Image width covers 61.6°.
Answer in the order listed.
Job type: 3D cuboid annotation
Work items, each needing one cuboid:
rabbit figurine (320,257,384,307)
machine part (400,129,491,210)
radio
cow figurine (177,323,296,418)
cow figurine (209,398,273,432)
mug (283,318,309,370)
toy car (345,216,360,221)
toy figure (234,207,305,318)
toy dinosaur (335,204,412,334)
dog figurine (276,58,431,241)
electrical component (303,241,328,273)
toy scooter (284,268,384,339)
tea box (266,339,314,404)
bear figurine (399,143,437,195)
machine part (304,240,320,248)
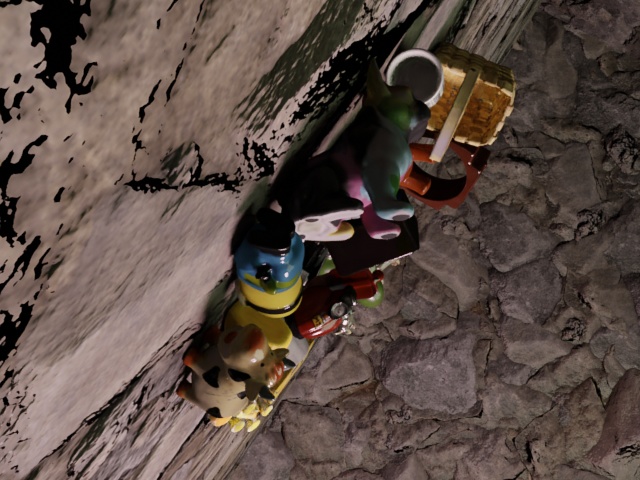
[{"bbox_3d":[0.070,0.070,1.154,0.121,0.170,0.159,-52,170,-32],"label":"rabbit figurine"},{"bbox_3d":[0.256,-0.178,1.192,0.087,0.201,0.201,-54,170,-33],"label":"machine part"},{"bbox_3d":[0.089,-0.018,0.884,0.131,0.073,0.229,-22,-172,14],"label":"radio"},{"bbox_3d":[-0.113,0.176,0.709,0.085,0.127,0.194,-53,172,-44],"label":"cow figurine"},{"bbox_3d":[-0.168,0.306,1.016,0.068,0.098,0.167,-51,152,-1],"label":"cow figurine"},{"bbox_3d":[-0.082,0.144,0.869,0.081,0.110,0.107,-41,119,-38],"label":"mug"},{"bbox_3d":[0.056,-0.086,0.781,0.161,0.103,0.109,-52,170,-19],"label":"toy car"},{"bbox_3d":[-0.058,0.037,0.642,0.082,0.089,0.180,-43,167,-29],"label":"toy figure"},{"bbox_3d":[0.083,0.070,1.312,0.192,0.131,0.404,-29,151,-35],"label":"toy dinosaur"},{"bbox_3d":[0.044,-0.112,0.665,0.108,0.192,0.219,87,2,-69],"label":"dog figurine"},{"bbox_3d":[-0.002,-0.003,0.928,0.119,0.048,0.075,-56,171,3],"label":"electrical component"},{"bbox_3d":[0.030,0.089,0.858,0.135,0.075,0.184,-17,-166,27],"label":"toy scooter"},{"bbox_3d":[-0.097,0.257,1.149,0.169,0.098,0.068,-43,162,-50],"label":"tea box"},{"bbox_3d":[0.146,-0.119,1.067,0.196,0.132,0.120,-55,159,-48],"label":"bear figurine"},{"bbox_3d":[-0.030,-0.005,0.809,0.139,0.039,0.084,-34,151,-63],"label":"machine part"}]
